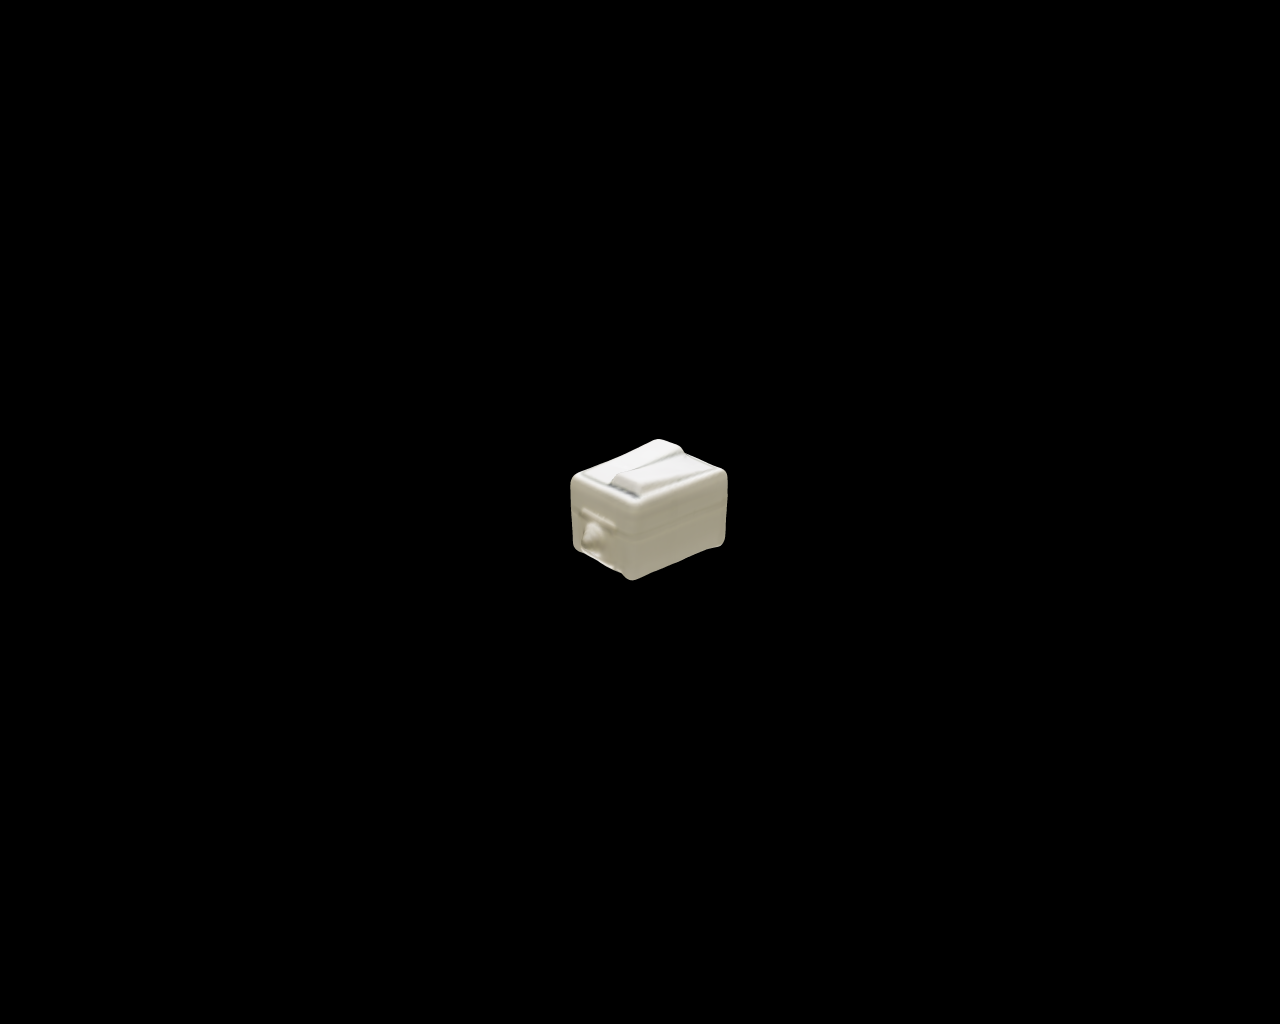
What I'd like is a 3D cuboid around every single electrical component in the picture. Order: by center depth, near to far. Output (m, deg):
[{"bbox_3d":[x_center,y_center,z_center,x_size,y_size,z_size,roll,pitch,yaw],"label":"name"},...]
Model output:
[{"bbox_3d":[0.001,-0.003,0.650,0.096,0.061,0.062,-20,32,-36],"label":"electrical component"}]
